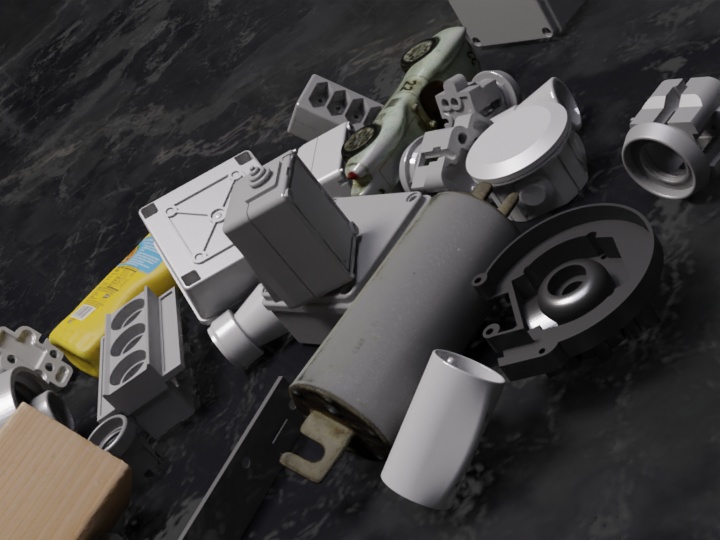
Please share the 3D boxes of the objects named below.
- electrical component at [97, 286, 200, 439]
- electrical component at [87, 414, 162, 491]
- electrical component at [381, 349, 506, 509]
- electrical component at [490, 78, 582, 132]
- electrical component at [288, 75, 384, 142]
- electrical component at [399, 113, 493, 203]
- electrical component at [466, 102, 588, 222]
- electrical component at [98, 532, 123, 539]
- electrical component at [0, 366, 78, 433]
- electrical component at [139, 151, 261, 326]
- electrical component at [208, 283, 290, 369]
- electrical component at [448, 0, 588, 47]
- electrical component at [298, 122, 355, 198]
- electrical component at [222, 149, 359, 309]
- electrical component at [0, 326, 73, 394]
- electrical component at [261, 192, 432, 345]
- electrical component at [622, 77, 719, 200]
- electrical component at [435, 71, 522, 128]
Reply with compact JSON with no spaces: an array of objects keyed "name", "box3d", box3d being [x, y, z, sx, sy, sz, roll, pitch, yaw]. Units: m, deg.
[{"name":"electrical component","box3d":[-0.168,0.075,0.864,0.079,0.063,0.121,-34,29,7]},{"name":"electrical component","box3d":[-0.175,0.137,0.801,0.040,0.046,0.040,-28,30,18]},{"name":"electrical component","box3d":[0.049,0.086,0.610,0.079,0.043,0.077,-17,-51,-77]},{"name":"electrical component","box3d":[0.130,-0.112,0.817,0.065,0.044,0.044,-27,31,30]},{"name":"electrical component","box3d":[-0.021,-0.122,0.977,0.075,0.083,0.047,115,179,-50]},{"name":"electrical component","box3d":[0.067,-0.076,0.815,0.057,0.058,0.078,-2,71,55]},{"name":"electrical component","box3d":[0.121,-0.078,0.767,0.080,0.051,0.080,-28,31,19]},{"name":"electrical component","box3d":[-0.167,0.200,0.705,0.043,0.043,0.062,-31,28,13]},{"name":"electrical component","box3d":[-0.264,0.128,0.857,0.060,0.108,0.108,-30,29,3]},{"name":"electrical component","box3d":[-0.106,-0.027,0.869,0.109,0.056,0.108,-30,51,-9]},{"name":"electrical component","box3d":[-0.084,0.044,0.831,0.055,0.045,0.045,-39,29,1]},{"name":"electrical component","box3d":[0.130,-0.261,0.959,0.056,0.108,0.109,-49,30,-23]},{"name":"electrical component","box3d":[-0.021,-0.075,0.912,0.061,0.061,0.096,-25,31,22]},{"name":"electrical component","box3d":[-0.052,-0.030,0.727,0.061,0.096,0.061,-27,30,21]},{"name":"electrical component","box3d":[-0.316,0.093,1.000,0.057,0.078,0.058,-40,23,39]},{"name":"electrical component","box3d":[0.000,0.000,0.787,0.109,0.056,0.108,0,47,49]},{"name":"electrical component","box3d":[0.202,-0.082,0.676,0.057,0.058,0.078,-49,30,-23]},{"name":"electrical component","box3d":[0.097,-0.131,0.862,0.055,0.066,0.048,-34,23,-35]}]
